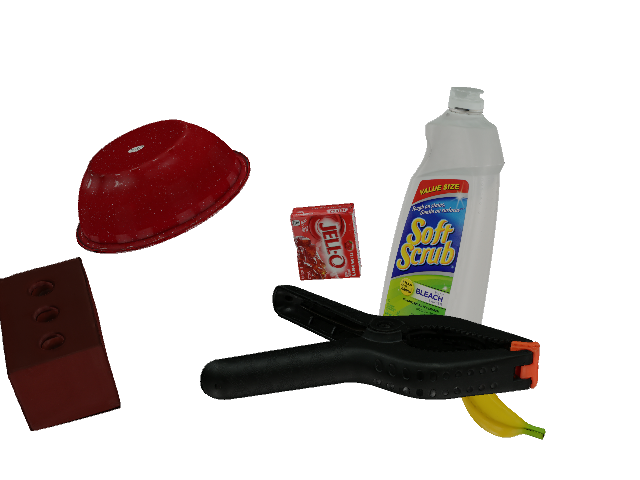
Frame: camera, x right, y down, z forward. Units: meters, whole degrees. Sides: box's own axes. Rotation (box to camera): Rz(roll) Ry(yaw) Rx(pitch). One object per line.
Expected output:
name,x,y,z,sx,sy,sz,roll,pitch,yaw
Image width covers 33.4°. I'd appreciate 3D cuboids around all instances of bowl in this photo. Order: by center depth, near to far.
bowl,-0.144,-0.056,0.902,0.162,0.055,0.162,-18,28,10

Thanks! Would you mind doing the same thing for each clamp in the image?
clamp,0.039,0.069,0.719,0.210,0.036,0.164,2,18,8

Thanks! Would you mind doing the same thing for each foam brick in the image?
foam brick,-0.150,0.058,0.605,0.053,0.051,0.078,-16,43,-12

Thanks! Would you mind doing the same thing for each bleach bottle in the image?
bleach bottle,0.110,-0.015,0.973,0.103,0.251,0.067,19,21,37

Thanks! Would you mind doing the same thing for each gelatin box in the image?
gelatin box,0.007,0.002,1.256,0.073,0.089,0.030,-3,29,9

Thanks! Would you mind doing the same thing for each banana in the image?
banana,0.193,0.174,1.239,0.069,0.037,0.198,10,25,-16
